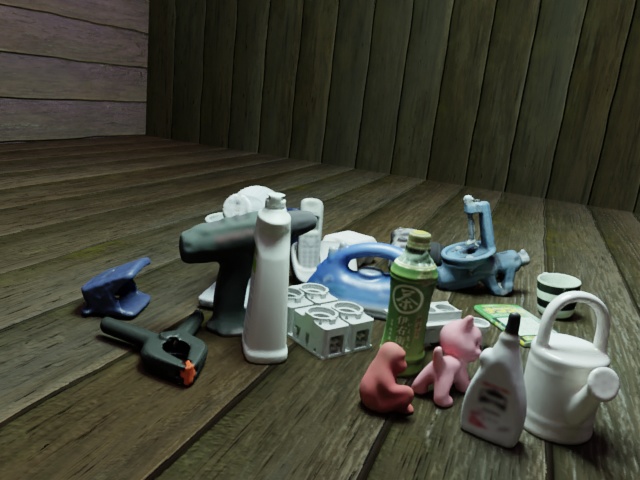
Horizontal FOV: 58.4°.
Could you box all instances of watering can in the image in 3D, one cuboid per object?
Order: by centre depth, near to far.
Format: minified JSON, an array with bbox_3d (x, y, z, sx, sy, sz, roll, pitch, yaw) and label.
[{"bbox_3d":[0.332,0.164,0.756,0.101,0.194,0.172,-1,16,-25],"label":"watering can"}]

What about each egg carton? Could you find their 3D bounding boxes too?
[{"bbox_3d":[0.071,0.024,1.411,0.107,0.069,0.151,17,18,34],"label":"egg carton"}]

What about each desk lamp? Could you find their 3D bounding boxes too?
[{"bbox_3d":[-0.143,0.007,1.103,0.117,0.213,0.203,9,15,8],"label":"desk lamp"}]

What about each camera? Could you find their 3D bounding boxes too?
[{"bbox_3d":[0.238,0.030,1.398,0.137,0.101,0.143,7,15,1],"label":"camera"}]

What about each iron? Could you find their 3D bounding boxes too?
[{"bbox_3d":[0.092,0.065,1.126,0.258,0.141,0.119,9,15,9],"label":"iron"}]

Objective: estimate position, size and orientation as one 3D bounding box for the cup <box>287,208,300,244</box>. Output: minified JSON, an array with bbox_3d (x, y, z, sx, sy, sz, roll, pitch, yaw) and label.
[{"bbox_3d":[-0.066,-0.027,1.491,0.092,0.095,0.117,4,15,-8],"label":"cup"}]

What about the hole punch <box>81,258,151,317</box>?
[{"bbox_3d":[-0.353,0.076,0.991,0.101,0.091,0.108,6,15,0],"label":"hole punch"}]

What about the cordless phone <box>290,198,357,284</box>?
[{"bbox_3d":[0.011,0.004,1.232,0.148,0.185,0.094,0,16,-22],"label":"cordless phone"}]

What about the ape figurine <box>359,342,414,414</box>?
[{"bbox_3d":[0.094,0.184,0.778,0.076,0.092,0.078,6,15,-3],"label":"ape figurine"}]

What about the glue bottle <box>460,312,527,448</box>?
[{"bbox_3d":[0.229,0.171,0.724,0.078,0.173,0.037,14,17,27],"label":"glue bottle"}]

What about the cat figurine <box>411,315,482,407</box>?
[{"bbox_3d":[0.195,0.165,0.842,0.067,0.118,0.128,18,19,36],"label":"cat figurine"}]

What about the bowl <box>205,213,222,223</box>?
[{"bbox_3d":[-0.205,-0.016,1.432,0.167,0.075,0.167,6,15,-1],"label":"bowl"}]

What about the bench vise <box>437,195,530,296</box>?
[{"bbox_3d":[0.368,0.009,1.298,0.208,0.220,0.121,-1,16,-24],"label":"bench vise"}]

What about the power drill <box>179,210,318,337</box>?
[{"bbox_3d":[-0.120,0.050,0.960,0.230,0.208,0.075,0,16,-24],"label":"power drill"}]
